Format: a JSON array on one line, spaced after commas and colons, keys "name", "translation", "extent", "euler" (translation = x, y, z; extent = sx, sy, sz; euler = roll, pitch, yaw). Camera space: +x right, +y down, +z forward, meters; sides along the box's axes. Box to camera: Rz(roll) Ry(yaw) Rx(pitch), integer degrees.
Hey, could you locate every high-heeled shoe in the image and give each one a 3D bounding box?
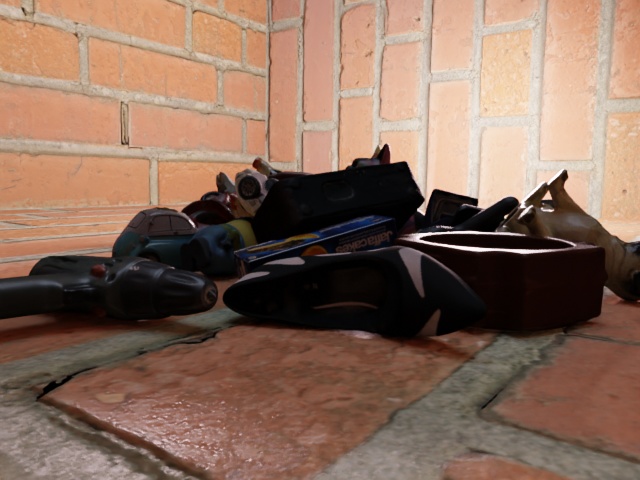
[{"name": "high-heeled shoe", "translation": [0.018, 0.054, 0.512], "extent": [0.145, 0.086, 0.249], "euler": [-6, 4, -36]}]

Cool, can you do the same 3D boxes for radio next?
[{"name": "radio", "translation": [0.028, -0.041, 0.769], "extent": [0.229, 0.073, 0.131], "euler": [-14, -21, -26]}]

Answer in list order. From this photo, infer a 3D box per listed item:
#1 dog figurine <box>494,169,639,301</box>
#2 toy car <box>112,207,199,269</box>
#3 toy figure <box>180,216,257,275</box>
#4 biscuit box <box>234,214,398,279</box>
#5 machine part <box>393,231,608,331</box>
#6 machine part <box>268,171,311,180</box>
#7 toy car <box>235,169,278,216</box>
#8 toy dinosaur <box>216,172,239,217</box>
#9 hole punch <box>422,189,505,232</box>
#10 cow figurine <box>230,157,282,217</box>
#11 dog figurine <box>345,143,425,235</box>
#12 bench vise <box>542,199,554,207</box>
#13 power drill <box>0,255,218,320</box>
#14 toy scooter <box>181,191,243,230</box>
[{"name": "dog figurine", "translation": [0.351, 0.018, 0.746], "extent": [0.190, 0.121, 0.172], "euler": [43, -3, 5]}, {"name": "toy car", "translation": [-0.253, -0.001, 0.863], "extent": [0.161, 0.102, 0.109], "euler": [-5, 9, -31]}, {"name": "toy figure", "translation": [-0.141, 0.008, 0.840], "extent": [0.082, 0.089, 0.180], "euler": [10, 7, 27]}, {"name": "biscuit box", "translation": [0.000, 0.021, 0.667], "extent": [0.203, 0.062, 0.059], "euler": [-17, 16, -22]}, {"name": "machine part", "translation": [0.199, 0.041, 0.623], "extent": [0.201, 0.087, 0.201], "euler": [-5, 8, -31]}, {"name": "machine part", "translation": [-0.049, -0.046, 1.010], "extent": [0.179, 0.179, 0.056], "euler": [1, 9, 4]}, {"name": "toy car", "translation": [-0.070, -0.033, 0.866], "extent": [0.056, 0.202, 0.073], "euler": [-42, -18, 24]}, {"name": "toy dinosaur", "translation": [-0.076, -0.059, 1.304], "extent": [0.405, 0.192, 0.131], "euler": [17, 48, -3]}, {"name": "hole punch", "translation": [0.238, -0.024, 0.940], "extent": [0.142, 0.115, 0.092], "euler": [8, 29, -32]}, {"name": "cow figurine", "translation": [-0.130, -0.065, 1.145], "extent": [0.127, 0.195, 0.085], "euler": [30, -11, 11]}, {"name": "dog figurine", "translation": [0.134, -0.066, 0.988], "extent": [0.192, 0.219, 0.108], "euler": [0, 10, -4]}, {"name": "bench vise", "translation": [0.385, -0.012, 0.976], "extent": [0.224, 0.128, 0.240], "euler": [1, -1, -10]}, {"name": "power drill", "translation": [-0.242, 0.050, 0.503], "extent": [0.232, 0.086, 0.207], "euler": [3, 10, 34]}, {"name": "toy scooter", "translation": [-0.210, -0.023, 0.992], "extent": [0.135, 0.075, 0.184], "euler": [18, 49, 34]}]
